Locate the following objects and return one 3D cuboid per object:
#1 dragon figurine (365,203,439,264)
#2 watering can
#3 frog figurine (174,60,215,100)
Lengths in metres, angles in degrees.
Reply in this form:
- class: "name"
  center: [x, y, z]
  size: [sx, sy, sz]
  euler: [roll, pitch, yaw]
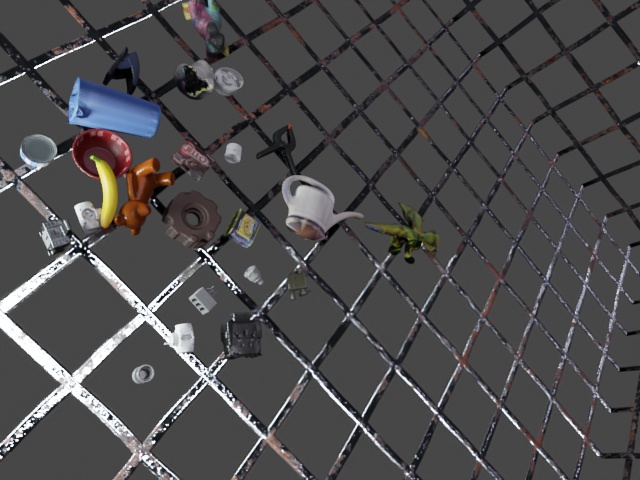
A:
- class: "dragon figurine"
  center: [0.344, -0.050, 2.075]
  size: [0.407, 0.120, 0.249]
  euler: [31, 39, -23]
- class: "watering can"
  center: [0.006, -0.092, 1.831]
  size: [0.345, 0.102, 0.229]
  euler: [29, 58, -22]
- class: "frog figurine"
  center: [-0.425, -0.551, 1.751]
  size: [0.137, 0.120, 0.163]
  euler: [18, 26, -19]
